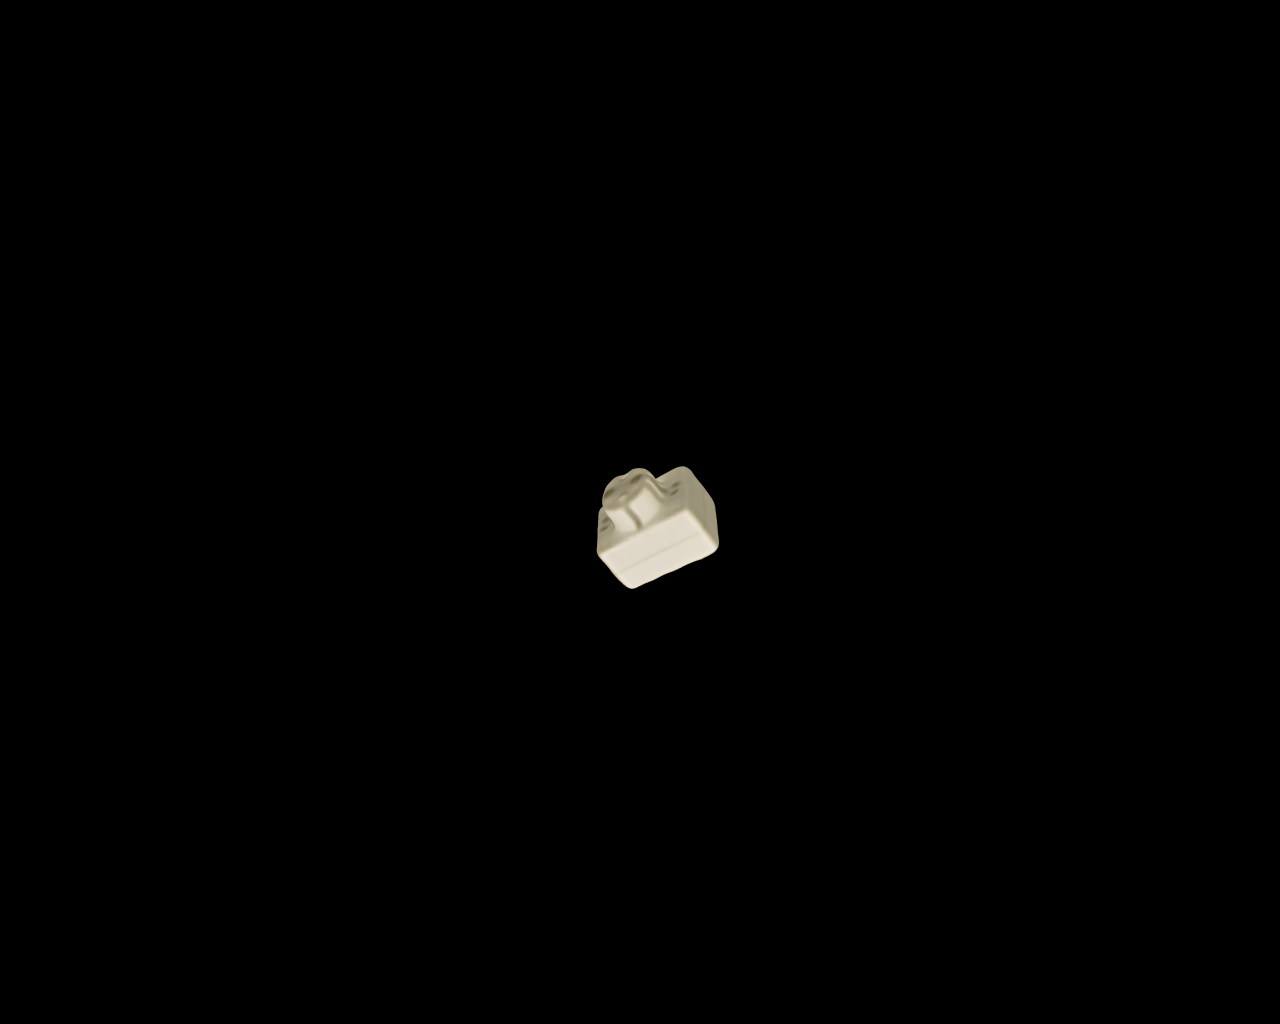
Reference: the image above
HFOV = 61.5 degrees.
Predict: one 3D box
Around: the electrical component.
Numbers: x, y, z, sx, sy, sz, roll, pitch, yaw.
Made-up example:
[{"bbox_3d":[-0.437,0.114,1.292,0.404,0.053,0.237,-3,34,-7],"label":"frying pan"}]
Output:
[{"bbox_3d":[0.001,-0.003,0.650,0.065,0.076,0.047,-27,33,19],"label":"electrical component"}]
